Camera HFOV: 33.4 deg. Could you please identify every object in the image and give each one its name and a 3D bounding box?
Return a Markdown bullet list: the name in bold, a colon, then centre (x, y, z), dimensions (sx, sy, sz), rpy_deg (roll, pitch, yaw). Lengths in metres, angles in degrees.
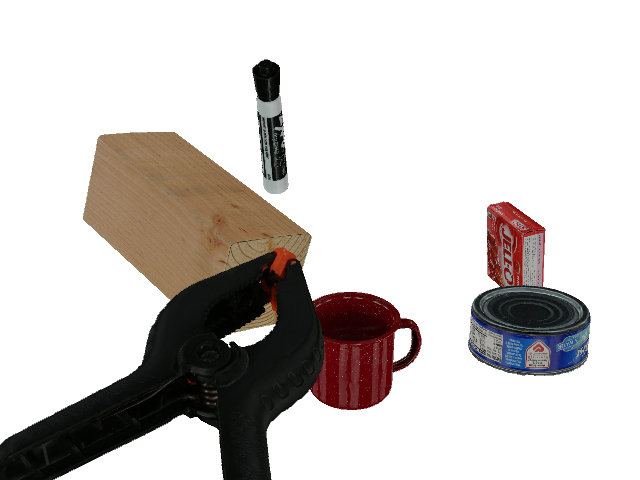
- **clamp**: centre (-0.040, 0.067, 0.452), dimensions (0.120, 0.039, 0.171), rpy_deg (26, 48, 19)
- **gelatin box**: centre (0.204, 0.013, 1.125), dimensions (0.030, 0.089, 0.073), rpy_deg (-15, 30, -16)
- **mug**: centre (0.040, 0.105, 1.021), dimensions (0.117, 0.081, 0.093), rpy_deg (-8, 29, -15)
- **marker**: centre (-0.035, -0.080, 0.764), dimensions (0.020, 0.020, 0.121), rpy_deg (0, -40, 2)
- **wood block**: centre (-0.114, -0.013, 0.945), dimensions (0.090, 0.091, 0.206), rpy_deg (-8, 34, -43)
- **tuna can**: centre (0.150, 0.063, 0.769), dimensions (0.086, 0.034, 0.086), rpy_deg (0, 21, 0)
